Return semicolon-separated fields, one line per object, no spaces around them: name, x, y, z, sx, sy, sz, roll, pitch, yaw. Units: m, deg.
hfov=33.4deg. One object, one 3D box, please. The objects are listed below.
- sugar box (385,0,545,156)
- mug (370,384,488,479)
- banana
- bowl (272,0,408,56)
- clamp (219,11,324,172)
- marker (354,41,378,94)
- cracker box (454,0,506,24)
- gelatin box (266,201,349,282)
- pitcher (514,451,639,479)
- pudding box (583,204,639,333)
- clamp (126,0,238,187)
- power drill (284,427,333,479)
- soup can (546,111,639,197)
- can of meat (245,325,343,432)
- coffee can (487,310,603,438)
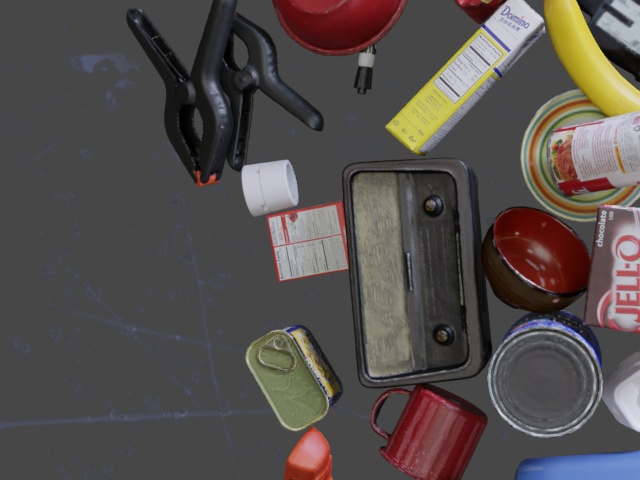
sugar box;0.145;-0.160;1.053;0.048;0.093;0.176;43;101;7
mug;0.108;0.192;1.084;0.117;0.093;0.081;26;94;16
banana;0.272;-0.161;1.011;0.198;0.037;0.070;43;135;-2
bowl;0.011;-0.272;1.089;0.162;0.055;0.162;0;91;24
clamp;-0.079;-0.161;1.140;0.120;0.039;0.171;-32;78;19
marker;0.052;-0.213;1.113;0.020;0.020;0.121;9;95;14
cracker box;0.206;-0.298;0.994;0.214;0.164;0.072;-37;86;14
gelatin box;-0.008;0.001;1.134;0.089;0.030;0.073;-11;91;16
pitcher;0.313;0.272;1.015;0.243;0.149;0.145;-5;130;18
pudding box;0.289;0.028;0.960;0.090;0.039;0.113;7;94;16
clamp;-0.143;-0.163;1.144;0.165;0.036;0.210;9;108;42
power drill;0.053;0.267;1.073;0.188;0.057;0.184;31;145;17
soup can;0.273;-0.081;0.996;0.102;0.068;0.068;-10;90;38
can of meat;-0.024;0.140;1.117;0.057;0.083;0.102;-32;85;14
coffee can;0.218;0.124;1.024;0.103;0.140;0.103;1;93;15
